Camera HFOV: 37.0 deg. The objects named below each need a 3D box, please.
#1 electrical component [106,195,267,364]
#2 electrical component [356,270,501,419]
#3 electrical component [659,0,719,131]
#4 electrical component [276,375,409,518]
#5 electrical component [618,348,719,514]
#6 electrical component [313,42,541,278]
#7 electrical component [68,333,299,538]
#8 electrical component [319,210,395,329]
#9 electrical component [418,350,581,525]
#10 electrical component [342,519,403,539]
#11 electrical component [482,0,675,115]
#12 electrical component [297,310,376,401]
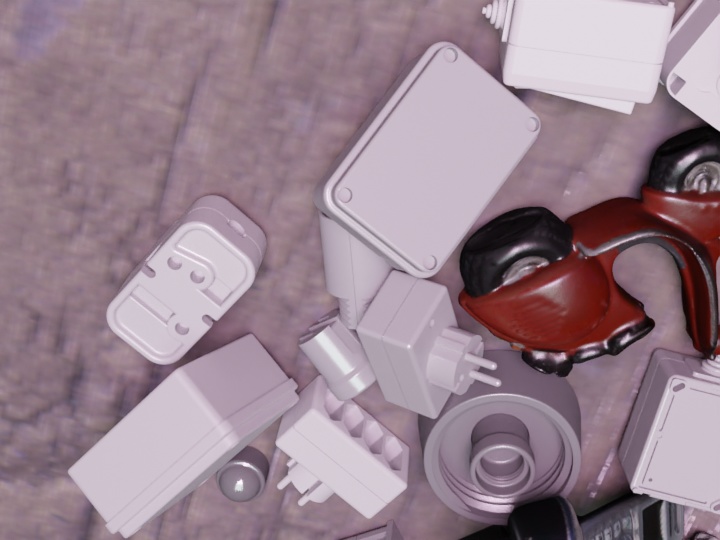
[{"bbox_3d":[-0.104,0.004,0.659,0.054,0.059,0.095,41,111,-13],"label":"electrical component"},{"bbox_3d":[0.049,0.051,0.641,0.076,0.047,0.083,18,150,28],"label":"electrical component"},{"bbox_3d":[0.225,-0.106,0.584,0.113,0.057,0.078,33,113,-10],"label":"electrical component"},{"bbox_3d":[-0.023,0.128,0.714,0.083,0.047,0.076,41,111,-13],"label":"electrical component"},{"bbox_3d":[0.208,0.092,0.675,0.062,0.061,0.096,14,107,-1],"label":"electrical component"},{"bbox_3d":[0.037,-0.060,0.596,0.078,0.057,0.113,38,85,-12],"label":"electrical component"},{"bbox_3d":[-0.107,0.100,0.671,0.109,0.109,0.056,-42,84,20],"label":"electrical component"},{"bbox_3d":[0.000,0.000,0.657,0.043,0.043,0.081,-3,113,6],"label":"electrical component"},{"bbox_3d":[0.090,0.113,0.690,0.108,0.060,0.108,2,114,4],"label":"electrical component"},{"bbox_3d":[0.029,0.286,0.747,0.060,0.105,0.186,-21,110,13],"label":"electrical component"},{"bbox_3d":[0.113,-0.125,0.582,0.096,0.061,0.061,8,114,1],"label":"electrical component"},{"bbox_3d":[-0.012,0.054,0.685,0.040,0.040,0.046,-35,102,18],"label":"electrical component"}]
